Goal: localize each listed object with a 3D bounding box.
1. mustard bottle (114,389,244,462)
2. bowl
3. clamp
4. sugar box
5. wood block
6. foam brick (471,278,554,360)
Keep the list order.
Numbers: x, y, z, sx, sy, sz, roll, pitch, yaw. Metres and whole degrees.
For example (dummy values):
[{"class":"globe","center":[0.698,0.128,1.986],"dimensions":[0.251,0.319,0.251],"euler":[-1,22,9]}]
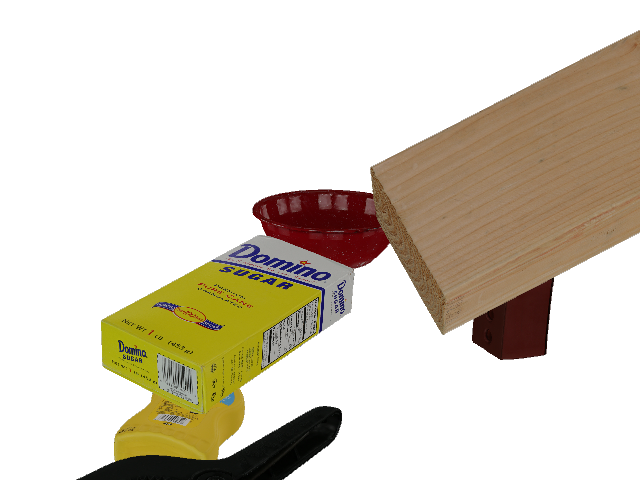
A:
[{"class":"mustard bottle","center":[-0.130,0.176,1.084],"dimensions":[0.096,0.058,0.191],"euler":[7,20,12]},{"class":"bowl","center":[0.010,-0.008,1.112],"dimensions":[0.162,0.055,0.162],"euler":[0,17,0]},{"class":"clamp","center":[-0.054,0.139,0.574],"dimensions":[0.209,0.036,0.165],"euler":[0,19,-13]},{"class":"sugar box","center":[-0.062,0.053,0.764],"dimensions":[0.093,0.048,0.175],"euler":[20,34,29]},{"class":"wood block","center":[0.142,-0.038,0.636],"dimensions":[0.206,0.091,0.090],"euler":[-27,-20,-4]},{"class":"foam brick","center":[0.177,0.064,0.986],"dimensions":[0.051,0.078,0.053],"euler":[-6,19,-24]}]
